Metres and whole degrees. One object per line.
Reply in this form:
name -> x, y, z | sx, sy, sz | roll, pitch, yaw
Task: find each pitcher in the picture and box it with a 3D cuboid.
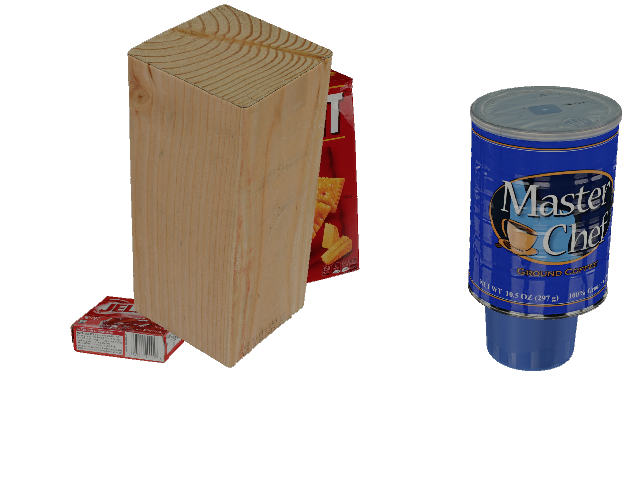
pitcher -> 0.267, 0.028, 1.299 | 0.149, 0.243, 0.145 | 3, 24, 14

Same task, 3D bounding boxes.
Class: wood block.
wood block -> -0.061, -0.032, 0.692 | 0.091, 0.206, 0.090 | 28, 44, 24

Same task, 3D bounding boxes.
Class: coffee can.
coffee can -> 0.158, -0.029, 0.765 | 0.103, 0.140, 0.103 | -2, 25, 1

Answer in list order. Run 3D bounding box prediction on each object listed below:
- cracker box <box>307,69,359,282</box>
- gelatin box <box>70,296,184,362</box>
cracker box -> -0.046, -0.057, 1.090 | 0.164, 0.214, 0.072 | -12, 23, -23
gelatin box -> -0.167, 0.078, 0.954 | 0.089, 0.030, 0.073 | 6, 18, 14
